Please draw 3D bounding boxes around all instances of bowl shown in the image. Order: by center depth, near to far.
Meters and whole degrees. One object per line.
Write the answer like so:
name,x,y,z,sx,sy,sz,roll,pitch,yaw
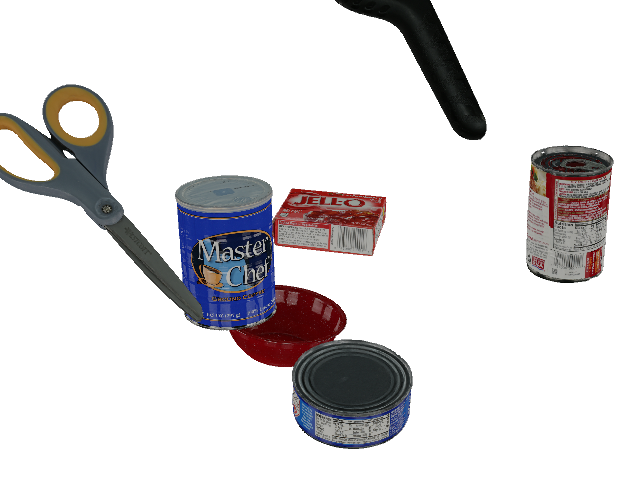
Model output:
bowl,-0.049,0.114,1.352,0.162,0.055,0.162,5,23,-2

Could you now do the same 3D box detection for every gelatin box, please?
gelatin box,0.009,-0.018,0.933,0.089,0.030,0.073,6,24,10

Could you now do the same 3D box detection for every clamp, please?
clamp,0.063,-0.175,0.758,0.210,0.164,0.036,27,-27,-9

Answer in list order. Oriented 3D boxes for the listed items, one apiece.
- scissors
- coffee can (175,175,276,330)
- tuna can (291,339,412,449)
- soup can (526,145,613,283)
scissors,-0.132,-0.035,0.693,0.202,0.096,0.016,32,-27,12
coffee can,-0.101,0.012,1.151,0.103,0.140,0.103,-1,22,0
tuna can,0.022,0.109,0.762,0.086,0.034,0.086,1,31,-1
soup can,0.213,-0.022,0.918,0.068,0.102,0.068,-2,24,1
